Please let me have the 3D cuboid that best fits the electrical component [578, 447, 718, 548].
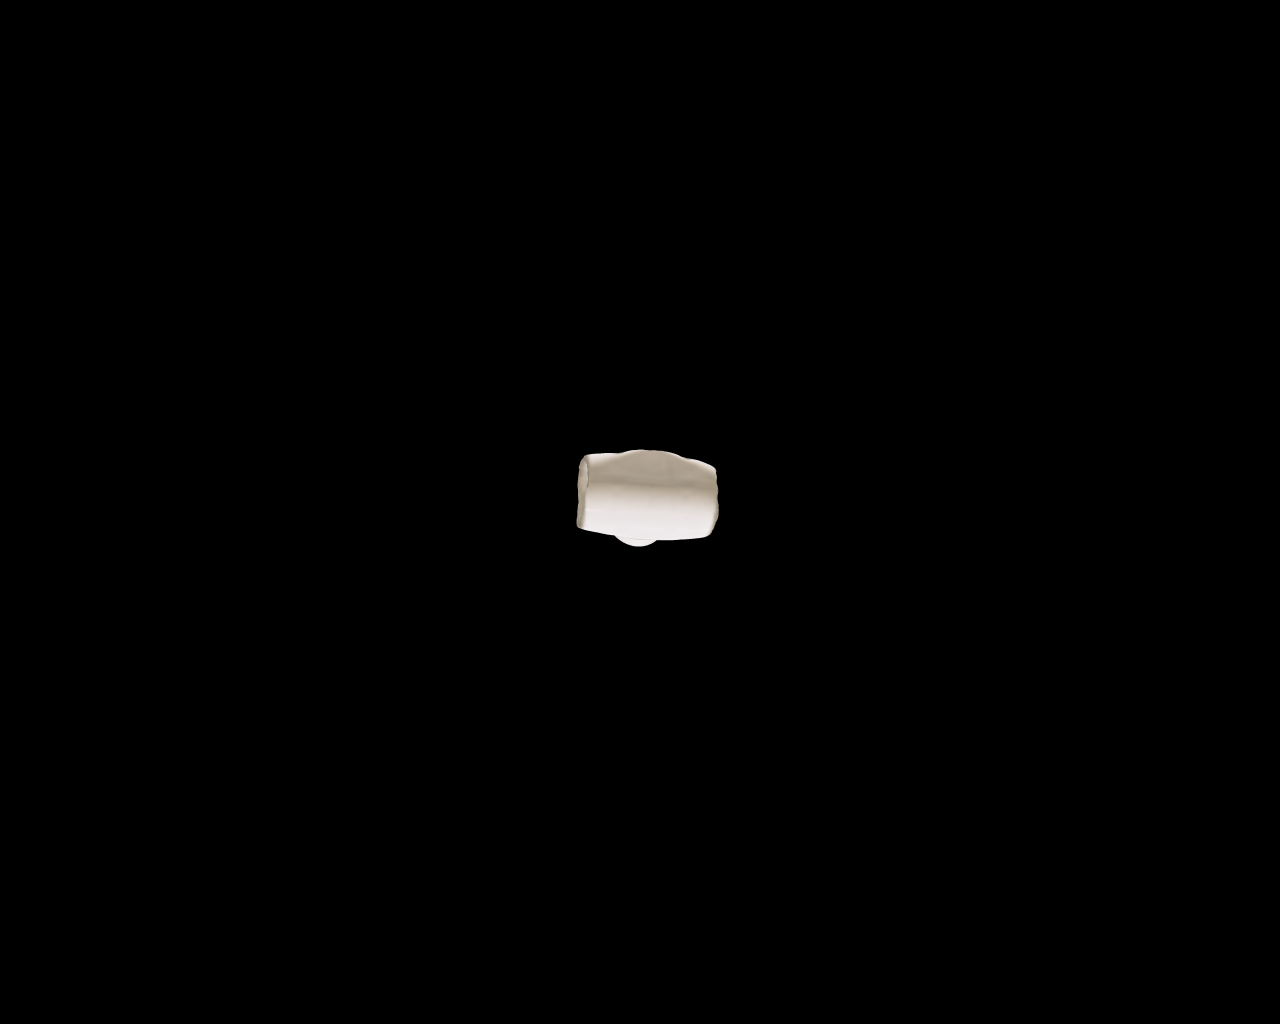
[{"bbox_3d":[0.001,-0.003,0.650,0.077,0.044,0.079,4,-23,-9],"label":"electrical component"}]
